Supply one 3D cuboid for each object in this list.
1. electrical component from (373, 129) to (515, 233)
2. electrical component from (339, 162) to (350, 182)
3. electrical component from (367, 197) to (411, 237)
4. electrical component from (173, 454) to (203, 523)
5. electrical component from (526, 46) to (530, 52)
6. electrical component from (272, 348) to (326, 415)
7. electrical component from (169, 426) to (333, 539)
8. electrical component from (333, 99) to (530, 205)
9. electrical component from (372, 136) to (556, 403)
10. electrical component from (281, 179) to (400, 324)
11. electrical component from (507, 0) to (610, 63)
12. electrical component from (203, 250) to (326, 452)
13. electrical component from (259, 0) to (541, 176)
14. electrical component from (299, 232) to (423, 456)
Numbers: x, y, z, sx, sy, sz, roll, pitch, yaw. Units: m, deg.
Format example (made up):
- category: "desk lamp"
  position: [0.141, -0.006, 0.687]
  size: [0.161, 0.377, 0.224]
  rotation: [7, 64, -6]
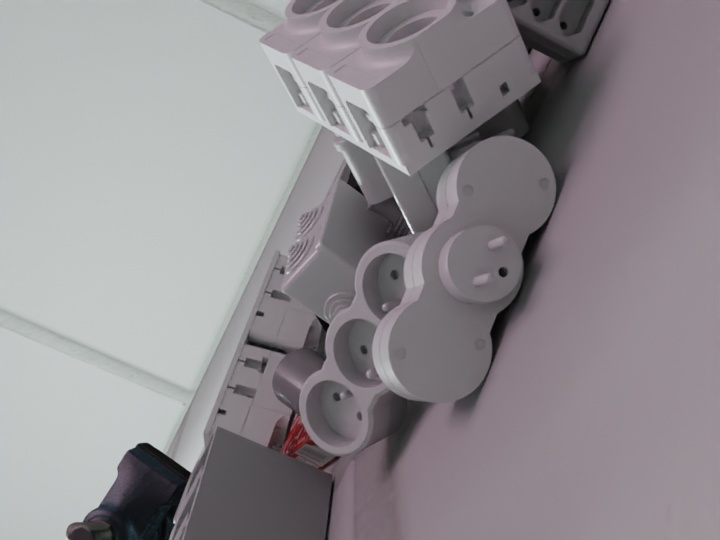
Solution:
- category: "electrical component"
  position: [0.058, -0.057, 0.622]
  size: [0.076, 0.083, 0.047]
  rotation: [-23, 21, 13]
- category: "electrical component"
  position: [0.022, -0.087, 0.952]
  size: [0.108, 0.060, 0.108]
  rotation: [-155, 90, -82]
- category: "electrical component"
  position: [0.036, -0.035, 0.706]
  size: [0.048, 0.062, 0.048]
  rotation: [-156, 90, -82]
- category: "electrical component"
  position: [-0.086, 0.170, 0.808]
  size: [0.075, 0.083, 0.047]
  rotation: [123, 168, -46]
- category: "electrical component"
  position: [0.032, -0.204, 0.781]
  size: [0.060, 0.186, 0.105]
  rotation: [-66, 8, -4]
- category: "electrical component"
  position: [-0.021, 0.087, 0.730]
  size: [0.081, 0.043, 0.043]
  rotation: [27, 93, 51]
- category: "electrical component"
  position: [-0.075, 0.180, 0.686]
  size: [0.061, 0.089, 0.150]
  rotation: [-62, 9, 23]
- category: "electrical component"
  position: [0.042, -0.098, 0.675]
  size: [0.113, 0.057, 0.078]
  rotation: [-24, 21, 12]
- category: "electrical component"
  position: [0.055, -0.002, 0.523]
  size: [0.138, 0.052, 0.074]
  rotation: [-67, 8, -10]
- category: "electrical component"
  position: [0.000, 0.000, 0.711]
  size: [0.048, 0.100, 0.099]
  rotation: [-46, 17, 29]
- category: "electrical component"
  position: [0.093, -0.159, 0.631]
  size: [0.047, 0.083, 0.076]
  rotation: [-65, 8, 0]
- category: "electrical component"
  position: [-0.072, 0.092, 0.924]
  size: [0.105, 0.060, 0.186]
  rotation: [96, -170, -54]
- category: "electrical component"
  position: [0.015, -0.121, 0.600]
  size: [0.089, 0.061, 0.150]
  rotation: [-36, 32, -10]
- category: "electrical component"
  position: [0.022, 0.040, 0.621]
  size: [0.074, 0.052, 0.138]
  rotation: [-17, -43, -54]
